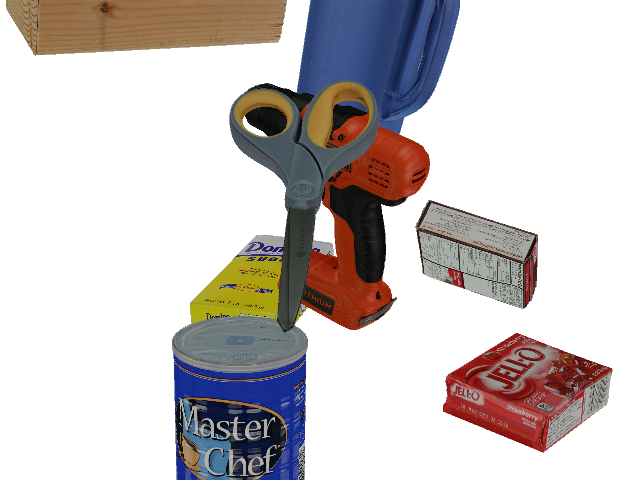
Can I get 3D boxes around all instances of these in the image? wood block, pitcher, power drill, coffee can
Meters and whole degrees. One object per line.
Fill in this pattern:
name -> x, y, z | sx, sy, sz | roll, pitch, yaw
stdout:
wood block -> -0.135, -0.211, 0.851 | 0.205, 0.091, 0.090 | -9, 40, -28
pitcher -> 0.048, -0.179, 1.079 | 0.145, 0.243, 0.149 | 12, 18, -1
power drill -> 0.004, -0.030, 0.907 | 0.185, 0.188, 0.057 | 28, 43, 33
coffee can -> -0.062, 0.141, 0.823 | 0.103, 0.140, 0.103 | 1, 16, 0

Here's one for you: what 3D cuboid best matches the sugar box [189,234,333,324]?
sugar box -> -0.056, 0.048, 1.103 | 0.093, 0.048, 0.176 | 6, 27, 17

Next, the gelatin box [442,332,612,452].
gelatin box -> 0.133, 0.095, 0.683 | 0.073, 0.030, 0.089 | 20, 26, 37

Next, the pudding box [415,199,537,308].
pudding box -> 0.151, 0.014, 1.024 | 0.114, 0.039, 0.090 | 18, -28, 20

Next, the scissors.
scissors -> -0.025, -0.031, 0.581 | 0.096, 0.016, 0.201 | 12, 43, 16
